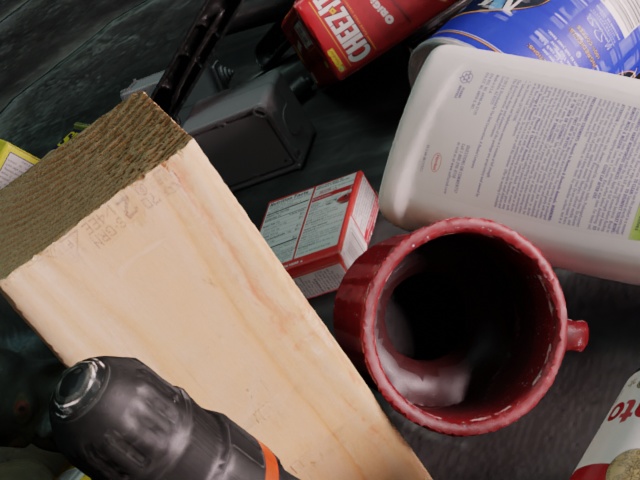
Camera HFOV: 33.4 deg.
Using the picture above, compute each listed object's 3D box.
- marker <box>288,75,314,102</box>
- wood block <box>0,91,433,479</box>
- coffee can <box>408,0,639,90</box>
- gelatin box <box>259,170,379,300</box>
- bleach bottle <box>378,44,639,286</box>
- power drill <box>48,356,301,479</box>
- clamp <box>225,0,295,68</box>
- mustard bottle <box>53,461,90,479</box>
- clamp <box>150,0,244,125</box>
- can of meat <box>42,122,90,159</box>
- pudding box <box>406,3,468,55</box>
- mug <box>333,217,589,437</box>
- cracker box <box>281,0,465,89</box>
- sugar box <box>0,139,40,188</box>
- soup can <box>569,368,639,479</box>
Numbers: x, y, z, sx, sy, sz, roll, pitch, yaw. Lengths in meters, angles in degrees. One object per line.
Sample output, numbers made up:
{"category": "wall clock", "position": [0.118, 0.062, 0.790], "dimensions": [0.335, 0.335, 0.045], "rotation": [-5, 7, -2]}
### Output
{"category": "marker", "position": [-0.053, -0.097, 0.883], "dimensions": [0.121, 0.020, 0.020], "rotation": [-39, 29, -10]}
{"category": "wood block", "position": [-0.045, 0.051, 0.459], "dimensions": [0.090, 0.206, 0.091], "rotation": [-37, 29, -7]}
{"category": "coffee can", "position": [0.137, -0.117, 0.637], "dimensions": [0.140, 0.102, 0.103], "rotation": [-43, 30, -17]}
{"category": "gelatin box", "position": [-0.004, 0.001, 0.677], "dimensions": [0.073, 0.030, 0.089], "rotation": [-19, 32, 26]}
{"category": "bleach bottle", "position": [0.149, -0.018, 0.481], "dimensions": [0.251, 0.067, 0.102], "rotation": [22, 97, 38]}
{"category": "power drill", "position": [-0.062, 0.154, 0.365], "dimensions": [0.057, 0.184, 0.187], "rotation": [6, 57, 47]}
{"category": "clamp", "position": [-0.019, -0.206, 0.915], "dimensions": [0.172, 0.039, 0.120], "rotation": [-32, -11, 26]}
{"category": "mustard bottle", "position": [-0.083, 0.098, 0.576], "dimensions": [0.096, 0.058, 0.191], "rotation": [-23, 26, 51]}
{"category": "clamp", "position": [-0.129, -0.082, 0.806], "dimensions": [0.210, 0.036, 0.164], "rotation": [-45, 18, 51]}
{"category": "can of meat", "position": [-0.214, -0.053, 0.940], "dimensions": [0.084, 0.057, 0.102], "rotation": [-47, 30, -17]}
{"category": "pudding box", "position": [0.130, -0.144, 0.750], "dimensions": [0.113, 0.039, 0.090], "rotation": [-36, 29, -5]}
{"category": "mug", "position": [0.065, 0.038, 0.491], "dimensions": [0.117, 0.093, 0.081], "rotation": [3, -1, -13]}
{"category": "cracker box", "position": [0.077, -0.203, 0.807], "dimensions": [0.213, 0.072, 0.164], "rotation": [-34, 7, -1]}
{"category": "sugar box", "position": [-0.305, -0.002, 0.905], "dimensions": [0.093, 0.048, 0.176], "rotation": [17, 76, 55]}
{"category": "soup can", "position": [0.116, 0.100, 0.368], "dimensions": [0.069, 0.068, 0.102], "rotation": [4, 45, 48]}
